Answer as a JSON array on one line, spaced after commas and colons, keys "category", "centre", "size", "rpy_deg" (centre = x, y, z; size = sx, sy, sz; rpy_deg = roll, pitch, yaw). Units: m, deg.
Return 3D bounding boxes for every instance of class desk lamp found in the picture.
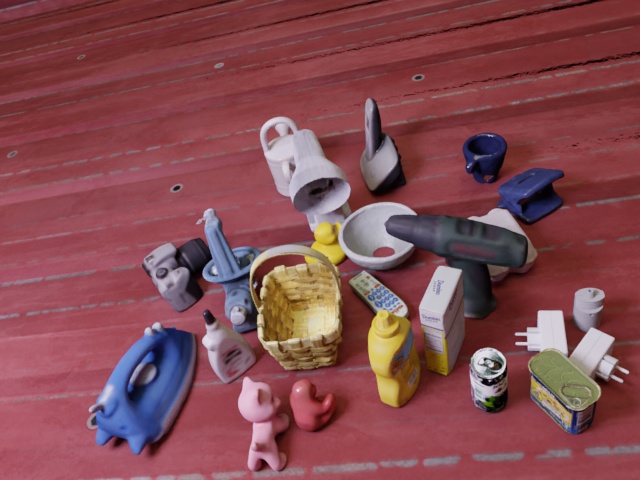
[{"category": "desk lamp", "centre": [-0.004, -0.115, 1.217], "size": [0.118, 0.214, 0.203], "rpy_deg": [-18, 43, 1]}]

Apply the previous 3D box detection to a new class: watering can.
[{"category": "watering can", "centre": [-0.083, -0.210, 1.356], "size": [0.101, 0.194, 0.172], "rpy_deg": [-28, 44, -10]}]

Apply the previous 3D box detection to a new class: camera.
[{"category": "camera", "centre": [-0.296, 0.056, 1.225], "size": [0.137, 0.101, 0.142], "rpy_deg": [-34, 45, -17]}]

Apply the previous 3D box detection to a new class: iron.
[{"category": "iron", "centre": [-0.309, 0.235, 1.017], "size": [0.118, 0.142, 0.258], "rpy_deg": [3, 47, 22]}]

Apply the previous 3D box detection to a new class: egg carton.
[{"category": "egg carton", "centre": [0.334, 0.006, 1.085], "size": [0.107, 0.069, 0.150], "rpy_deg": [-19, 43, -1]}]

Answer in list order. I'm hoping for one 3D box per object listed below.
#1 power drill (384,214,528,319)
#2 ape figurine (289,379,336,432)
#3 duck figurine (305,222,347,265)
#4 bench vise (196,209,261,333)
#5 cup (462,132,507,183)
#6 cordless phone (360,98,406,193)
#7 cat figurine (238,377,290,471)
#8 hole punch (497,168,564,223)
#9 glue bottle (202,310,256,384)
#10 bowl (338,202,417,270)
[{"category": "power drill", "centre": [0.234, 0.042, 0.981], "size": [0.229, 0.209, 0.076], "rpy_deg": [2, 47, 21]}, {"category": "ape figurine", "centre": [-0.019, 0.260, 0.929], "size": [0.077, 0.092, 0.076], "rpy_deg": [16, 53, 31]}, {"category": "duck figurine", "centre": [0.011, 0.004, 1.184], "size": [0.105, 0.086, 0.077], "rpy_deg": [-33, 45, -15]}, {"category": "bench vise", "centre": [-0.160, 0.055, 1.091], "size": [0.121, 0.220, 0.206], "rpy_deg": [-29, 44, -11]}, {"category": "cup", "centre": [0.349, -0.161, 1.232], "size": [0.091, 0.095, 0.118], "rpy_deg": [22, 56, 35]}, {"category": "cordless phone", "centre": [0.130, -0.214, 1.294], "size": [0.094, 0.185, 0.147], "rpy_deg": [-18, 43, 0]}, {"category": "cat figurine", "centre": [-0.095, 0.285, 0.910], "size": [0.067, 0.118, 0.127], "rpy_deg": [-10, 44, 9]}, {"category": "hole punch", "centre": [0.420, -0.104, 1.153], "size": [0.109, 0.091, 0.100], "rpy_deg": [-30, 44, -12]}, {"category": "glue bottle", "centre": [-0.171, 0.179, 1.003], "size": [0.078, 0.173, 0.037], "rpy_deg": [-39, 47, -21]}, {"category": "bowl", "centre": [0.125, 0.004, 1.154], "size": [0.167, 0.075, 0.167], "rpy_deg": [-9, 44, 9]}]
